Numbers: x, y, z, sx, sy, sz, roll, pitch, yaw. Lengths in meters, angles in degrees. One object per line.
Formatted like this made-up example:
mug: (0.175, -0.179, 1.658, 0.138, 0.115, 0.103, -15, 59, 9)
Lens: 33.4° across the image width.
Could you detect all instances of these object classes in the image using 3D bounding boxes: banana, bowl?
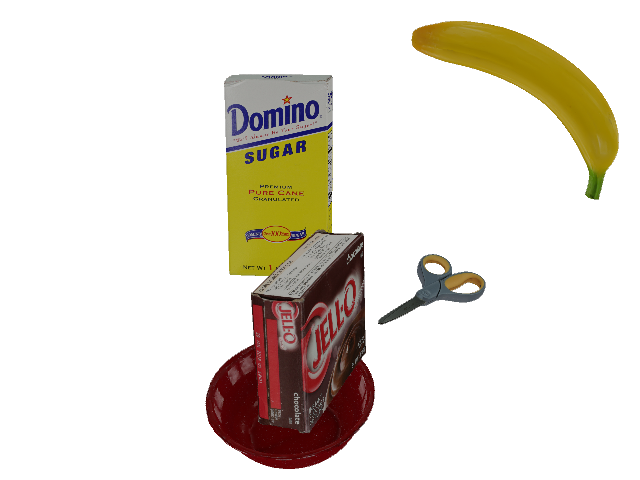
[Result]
banana: (0.164, -0.118, 0.828, 0.198, 0.070, 0.037, 41, 7, -2)
bowl: (-0.026, 0.165, 1.024, 0.162, 0.055, 0.162, -4, 37, 3)

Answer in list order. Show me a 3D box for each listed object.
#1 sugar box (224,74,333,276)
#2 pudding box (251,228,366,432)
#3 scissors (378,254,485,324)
sugar box: (-0.036, -0.057, 0.945, 0.093, 0.176, 0.048, 1, 16, 7)
pudding box: (-0.005, 0.053, 0.674, 0.039, 0.090, 0.113, 7, 24, 18)
scissors: (0.118, 0.056, 1.294, 0.201, 0.016, 0.096, -9, 40, -39)
